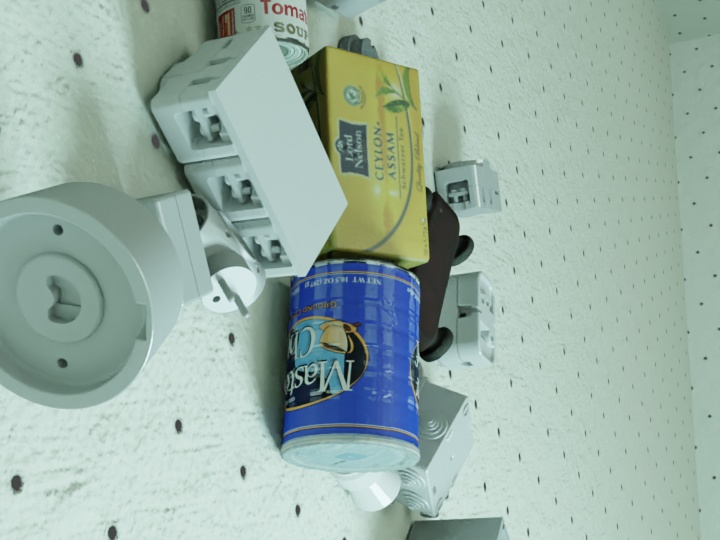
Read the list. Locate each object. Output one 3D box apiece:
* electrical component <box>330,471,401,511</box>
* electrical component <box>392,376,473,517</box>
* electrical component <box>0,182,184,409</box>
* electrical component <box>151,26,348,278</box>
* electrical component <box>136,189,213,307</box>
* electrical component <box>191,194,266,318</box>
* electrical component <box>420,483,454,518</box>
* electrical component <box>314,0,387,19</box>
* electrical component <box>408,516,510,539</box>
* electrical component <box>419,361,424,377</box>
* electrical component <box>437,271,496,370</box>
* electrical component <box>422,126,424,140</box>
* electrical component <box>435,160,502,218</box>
[{"bbox_3d":[0.003,0.164,0.876,0.055,0.045,0.045,59,32,-41],"label":"electrical component"},{"bbox_3d":[0.061,0.157,0.948,0.099,0.048,0.099,-56,152,-32],"label":"electrical component"},{"bbox_3d":[-0.141,0.008,0.536,0.060,0.108,0.108,-53,130,-66],"label":"electrical component"},{"bbox_3d":[-0.076,-0.078,0.751,0.150,0.062,0.089,66,34,-31],"label":"electrical component"},{"bbox_3d":[-0.131,-0.006,0.630,0.077,0.047,0.065,-31,110,-65],"label":"electrical component"},{"bbox_3d":[-0.091,0.001,0.695,0.079,0.044,0.077,55,0,44],"label":"electrical component"},{"bbox_3d":[0.067,0.200,1.009,0.043,0.043,0.062,46,42,-53],"label":"electrical component"},{"bbox_3d":[0.001,-0.269,0.954,0.100,0.100,0.048,2,67,-66],"label":"electrical component"},{"bbox_3d":[0.079,0.294,0.947,0.150,0.089,0.061,-61,136,-54],"label":"electrical component"},{"bbox_3d":[0.034,0.100,0.969,0.081,0.043,0.043,6,77,-66],"label":"electrical component"},{"bbox_3d":[0.105,0.054,1.125,0.054,0.059,0.095,42,45,-55],"label":"electrical component"},{"bbox_3d":[0.042,-0.150,1.078,0.040,0.040,0.046,30,50,-61],"label":"electrical component"},{"bbox_3d":[0.124,-0.093,1.228,0.089,0.050,0.055,2,81,-66],"label":"electrical component"}]
